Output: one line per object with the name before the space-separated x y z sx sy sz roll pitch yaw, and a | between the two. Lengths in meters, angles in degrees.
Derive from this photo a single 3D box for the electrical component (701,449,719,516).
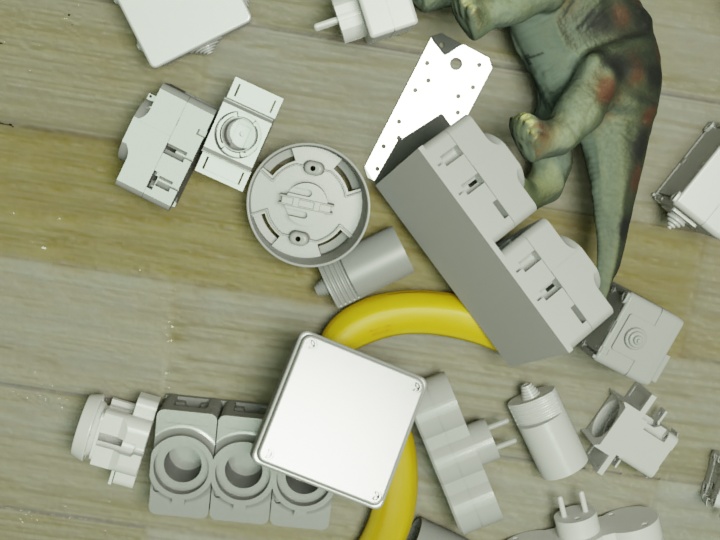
electrical component | 0.334 0.186 0.931 0.064 0.042 0.081 13 97 -2

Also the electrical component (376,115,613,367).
electrical component | 0.105 -0.021 0.843 0.060 0.105 0.186 -37 91 -20

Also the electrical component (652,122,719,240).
electrical component | 0.291 -0.066 0.882 0.061 0.061 0.096 37 96 -6

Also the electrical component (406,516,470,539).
electrical component | 0.080 0.250 0.932 0.081 0.043 0.043 27 97 -5

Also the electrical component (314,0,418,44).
electrical component | 0.000 -0.201 0.842 0.076 0.083 0.047 -18 99 1

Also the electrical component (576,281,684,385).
electrical component | 0.221 0.051 0.880 0.061 0.096 0.061 27 96 -9

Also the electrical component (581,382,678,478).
electrical component | 0.233 0.141 0.922 0.064 0.042 0.081 33 97 -8

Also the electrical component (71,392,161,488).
electrical component | -0.206 0.137 0.901 0.057 0.058 0.078 17 98 -7

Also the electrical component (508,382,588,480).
electrical component | 0.158 0.133 0.917 0.043 0.043 0.081 -26 98 2

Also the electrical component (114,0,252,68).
electrical component | -0.142 -0.217 0.853 0.100 0.048 0.099 -26 98 2

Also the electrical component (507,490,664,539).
electrical component | 0.189 0.226 0.928 0.138 0.052 0.073 -14 99 1

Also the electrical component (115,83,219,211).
electrical component | -0.158 -0.102 0.869 0.056 0.050 0.089 27 97 -5

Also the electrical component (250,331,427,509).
electrical component | -0.018 0.118 0.849 0.109 0.056 0.108 23 79 -7

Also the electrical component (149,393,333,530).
electrical component | -0.096 0.161 0.905 0.150 0.061 0.089 6 98 -3

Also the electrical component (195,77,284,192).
electrical component | -0.096 -0.109 0.863 0.042 0.064 0.081 25 97 -6

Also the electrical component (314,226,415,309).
electrical component | 0.000 0.000 0.893 0.081 0.043 0.043 -26 98 2

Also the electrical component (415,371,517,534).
electrical component | 0.096 0.149 0.913 0.074 0.052 0.138 -22 98 1

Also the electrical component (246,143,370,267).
electrical component | -0.042 -0.054 0.873 0.099 0.064 0.099 0 99 -2
